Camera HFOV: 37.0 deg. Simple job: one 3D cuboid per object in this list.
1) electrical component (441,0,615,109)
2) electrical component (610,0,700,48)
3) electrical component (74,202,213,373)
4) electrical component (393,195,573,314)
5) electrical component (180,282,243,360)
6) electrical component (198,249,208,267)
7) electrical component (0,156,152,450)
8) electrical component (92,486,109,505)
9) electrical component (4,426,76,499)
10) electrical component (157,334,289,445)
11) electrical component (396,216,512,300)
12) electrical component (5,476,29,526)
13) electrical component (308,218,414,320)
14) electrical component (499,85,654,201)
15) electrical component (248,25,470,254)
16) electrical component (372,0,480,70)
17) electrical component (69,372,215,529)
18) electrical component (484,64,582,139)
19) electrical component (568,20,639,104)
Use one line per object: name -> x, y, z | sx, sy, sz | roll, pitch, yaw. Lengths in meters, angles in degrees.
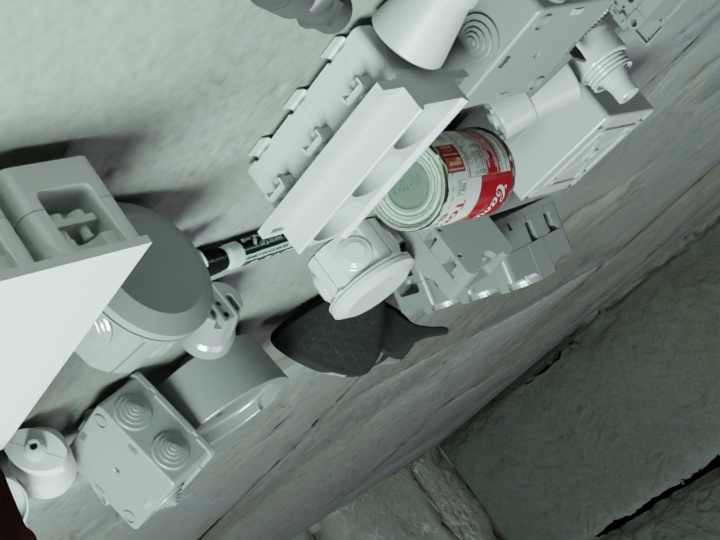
electrical component -> 0.091, -0.143, 0.631 | 0.100, 0.048, 0.099 | -21, 161, -45
electrical component -> 0.209, -0.198, 0.754 | 0.064, 0.042, 0.081 | -21, 159, -43
electrical component -> -0.121, 0.009, 0.558 | 0.051, 0.080, 0.080 | -39, 167, 33
electrical component -> 0.105, -0.009, 0.974 | 0.089, 0.061, 0.150 | -25, -176, -39
electrical component -> -0.105, 0.036, 0.767 | 0.040, 0.040, 0.046 | -26, 157, -36
electrical component -> -0.126, 0.012, 0.634 | 0.078, 0.040, 0.040 | -32, 165, -19
electrical component -> -0.191, 0.030, 0.492 | 0.105, 0.060, 0.186 | -19, 158, -50
electrical component -> -0.202, 0.170, 0.964 | 0.081, 0.043, 0.043 | -30, 165, -24
electrical component -> -0.232, 0.137, 0.782 | 0.043, 0.043, 0.081 | -32, 165, -20
electrical component -> -0.120, 0.096, 0.884 | 0.108, 0.060, 0.108 | -34, 166, -10
electrical component -> 0.071, -0.028, 0.878 | 0.050, 0.089, 0.055 | -29, 164, -28
electrical component -> -0.280, 0.172, 0.768 | 0.079, 0.043, 0.077 | -6, 171, -22
electrical component -> 0.000, 0.000, 0.878 | 0.080, 0.051, 0.080 | -34, 166, -10
electrical component -> 0.178, -0.117, 0.914 | 0.108, 0.056, 0.109 | -46, 164, 33
electrical component -> -0.006, -0.073, 0.594 | 0.079, 0.063, 0.121 | -20, 159, -49
electrical component -> 0.042, -0.140, 0.542 | 0.044, 0.044, 0.065 | -17, 152, -54
electrical component -> -0.173, 0.141, 0.829 | 0.048, 0.100, 0.099 | -40, 173, -48
electrical component -> 0.124, -0.126, 0.790 | 0.065, 0.044, 0.044 | -31, 166, -1
electrical component -> 0.180, -0.151, 0.794 | 0.043, 0.062, 0.043 | -33, 166, -9
